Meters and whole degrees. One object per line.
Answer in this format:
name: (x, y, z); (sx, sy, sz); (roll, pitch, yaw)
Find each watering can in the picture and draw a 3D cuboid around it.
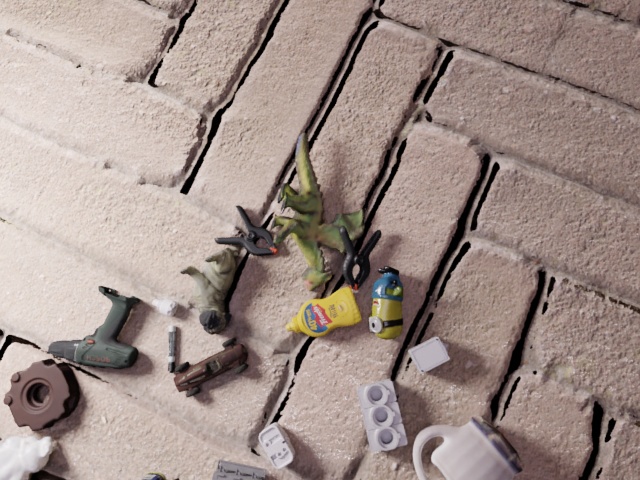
watering can: (0.376, 0.566, 1.193); (0.225, 0.103, 0.350); (-39, 77, -5)

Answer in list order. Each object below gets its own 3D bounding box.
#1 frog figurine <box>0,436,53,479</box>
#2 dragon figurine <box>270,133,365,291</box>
frog figurine: (-0.744, 0.553, 1.267); (0.159, 0.120, 0.140); (-23, 58, 10)
dragon figurine: (0.004, -0.070, 1.383); (0.242, 0.121, 0.413); (17, 81, -10)
